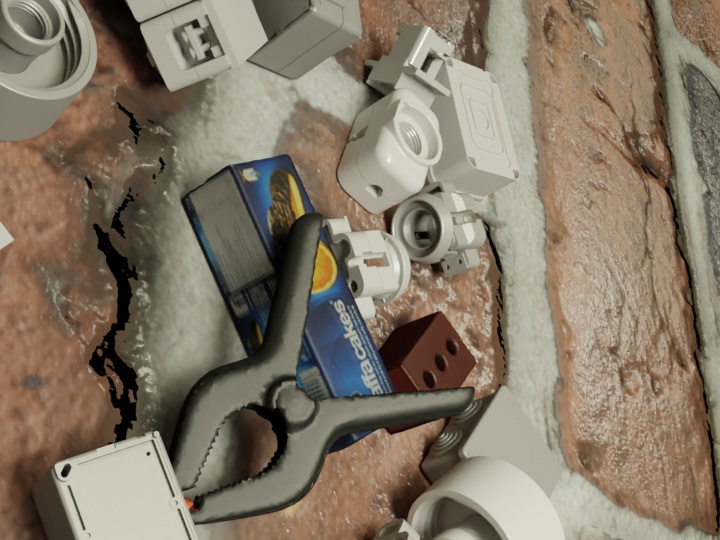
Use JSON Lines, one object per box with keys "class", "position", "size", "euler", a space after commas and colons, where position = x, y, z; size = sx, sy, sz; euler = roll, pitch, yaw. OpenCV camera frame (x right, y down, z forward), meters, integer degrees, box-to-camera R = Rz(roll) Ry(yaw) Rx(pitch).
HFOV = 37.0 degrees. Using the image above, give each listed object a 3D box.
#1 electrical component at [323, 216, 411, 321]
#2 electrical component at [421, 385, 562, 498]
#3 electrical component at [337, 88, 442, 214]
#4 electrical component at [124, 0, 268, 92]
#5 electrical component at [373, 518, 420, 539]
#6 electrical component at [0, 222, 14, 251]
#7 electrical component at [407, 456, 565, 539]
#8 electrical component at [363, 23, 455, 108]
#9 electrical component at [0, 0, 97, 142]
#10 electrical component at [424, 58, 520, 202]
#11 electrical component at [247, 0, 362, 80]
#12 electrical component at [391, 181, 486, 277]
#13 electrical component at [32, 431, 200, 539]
{"class": "electrical component", "position": [0.000, 0.000, 0.801], "size": [0.057, 0.058, 0.078], "euler": [-7, 74, -46]}
{"class": "electrical component", "position": [0.102, 0.153, 0.832], "size": [0.099, 0.048, 0.099], "euler": [55, 40, -10]}
{"class": "electrical component", "position": [0.027, -0.100, 0.884], "size": [0.054, 0.059, 0.095], "euler": [41, 44, -25]}
{"class": "electrical component", "position": [-0.130, -0.207, 0.737], "size": [0.089, 0.062, 0.150], "euler": [-70, 140, -66]}
{"class": "electrical component", "position": [0.026, 0.214, 0.710], "size": [0.057, 0.058, 0.078], "euler": [48, 42, -14]}
{"class": "electrical component", "position": [-0.226, -0.014, 0.573], "size": [0.066, 0.048, 0.055], "euler": [55, 32, -10]}
{"class": "electrical component", "position": [0.081, 0.191, 0.747], "size": [0.060, 0.108, 0.108], "euler": [-22, 86, -44]}
{"class": "electrical component", "position": [0.046, -0.177, 0.929], "size": [0.042, 0.081, 0.063], "euler": [29, 88, -36]}
{"class": "electrical component", "position": [-0.210, -0.139, 0.646], "size": [0.108, 0.060, 0.108], "euler": [25, 52, -37]}
{"class": "electrical component", "position": [0.089, -0.123, 0.965], "size": [0.078, 0.057, 0.113], "euler": [9, 63, -44]}
{"class": "electrical component", "position": [-0.039, -0.200, 0.838], "size": [0.061, 0.096, 0.061], "euler": [16, 58, -42]}
{"class": "electrical component", "position": [0.063, -0.034, 0.888], "size": [0.057, 0.058, 0.078], "euler": [-5, 73, -52]}
{"class": "electrical component", "position": [-0.127, 0.145, 0.573], "size": [0.062, 0.061, 0.096], "euler": [-15, 74, -35]}
